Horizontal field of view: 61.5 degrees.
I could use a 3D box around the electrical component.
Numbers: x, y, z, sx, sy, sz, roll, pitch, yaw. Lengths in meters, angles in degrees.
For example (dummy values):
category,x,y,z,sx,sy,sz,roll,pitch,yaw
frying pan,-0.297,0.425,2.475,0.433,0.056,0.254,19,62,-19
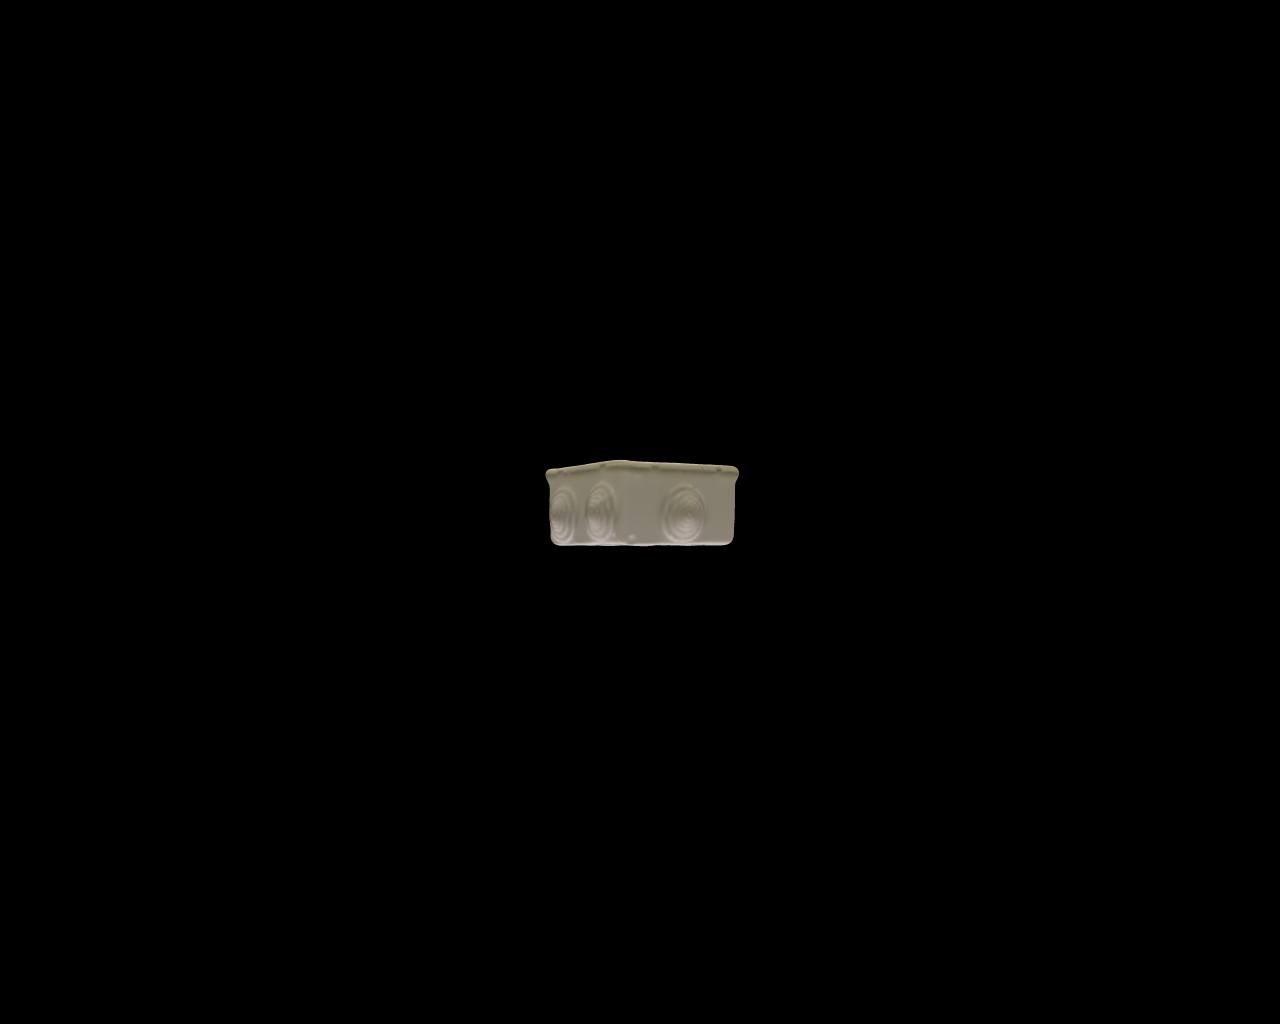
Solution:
category,x,y,z,sx,sy,sz,roll,pitch,yaw
electrical component,0.001,-0.003,0.650,0.100,0.048,0.099,2,-3,-36
